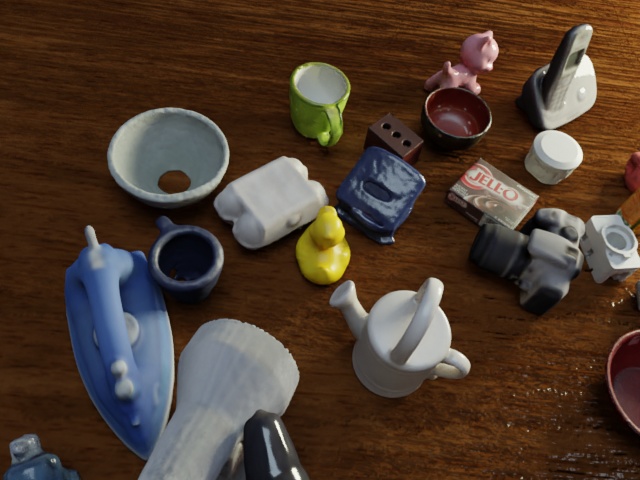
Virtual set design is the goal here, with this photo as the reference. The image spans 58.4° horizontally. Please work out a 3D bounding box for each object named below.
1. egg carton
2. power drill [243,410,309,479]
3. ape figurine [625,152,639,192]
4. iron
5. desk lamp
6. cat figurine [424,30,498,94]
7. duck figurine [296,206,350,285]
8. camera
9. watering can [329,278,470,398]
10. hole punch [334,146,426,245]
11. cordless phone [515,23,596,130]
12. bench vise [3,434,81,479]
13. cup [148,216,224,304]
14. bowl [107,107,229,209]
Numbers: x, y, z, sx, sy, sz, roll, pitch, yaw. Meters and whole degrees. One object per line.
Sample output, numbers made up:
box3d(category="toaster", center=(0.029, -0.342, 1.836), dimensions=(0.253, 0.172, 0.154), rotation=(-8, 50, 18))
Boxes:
box3d(category="egg carton", center=(-0.067, -0.052, 0.818), dimensions=(0.150, 0.069, 0.107), rotation=(-32, 68, -23))
box3d(category="power drill", center=(-0.032, 0.294, 0.537), dimensions=(0.076, 0.208, 0.229), rotation=(-13, 62, -14))
box3d(category="ape figurine", center=(0.541, -0.120, 0.925), dimensions=(0.076, 0.092, 0.077), rotation=(-32, 68, -23))
box3d(category="iron", center=(-0.231, 0.113, 0.657), dimensions=(0.119, 0.141, 0.258), rotation=(-15, 63, -16))
box3d(category="desk lamp", center=(-0.112, 0.207, 0.575), dimensions=(0.118, 0.213, 0.203), rotation=(23, 59, 6))
box3d(category="cat figurine", center=(0.251, -0.304, 0.980), dimensions=(0.128, 0.118, 0.067), rotation=(-28, 67, -21))
box3d(category="duck figurine", center=(0.007, 0.003, 0.785), dimensions=(0.077, 0.086, 0.104), rotation=(6, 59, -4))
box3d(category="camera", center=(0.292, 0.010, 0.810), dimensions=(0.136, 0.101, 0.143), rotation=(23, 59, 6))
box3d(category="watering can", center=(0.093, 0.109, 0.671), dimensions=(0.173, 0.194, 0.101), rotation=(8, 59, -2))
box3d(category="hole punch", center=(0.086, -0.064, 0.833), dimensions=(0.108, 0.091, 0.101), rotation=(34, 61, 13))
box3d(category="cordless phone", center=(0.422, -0.283, 0.951), dimensions=(0.148, 0.185, 0.094), rotation=(-30, 67, -22))
box3d(category="bench vise", center=(-0.263, 0.279, 0.509), dimensions=(0.122, 0.220, 0.207), rotation=(-37, 70, -24))
box3d(category="cup", center=(-0.176, 0.032, 0.738), dimensions=(0.092, 0.095, 0.117), rotation=(-30, 67, -22))
box3d(category="bowl", center=(-0.214, -0.106, 0.827), dimensions=(0.167, 0.075, 0.167), rotation=(3, 59, -5))
